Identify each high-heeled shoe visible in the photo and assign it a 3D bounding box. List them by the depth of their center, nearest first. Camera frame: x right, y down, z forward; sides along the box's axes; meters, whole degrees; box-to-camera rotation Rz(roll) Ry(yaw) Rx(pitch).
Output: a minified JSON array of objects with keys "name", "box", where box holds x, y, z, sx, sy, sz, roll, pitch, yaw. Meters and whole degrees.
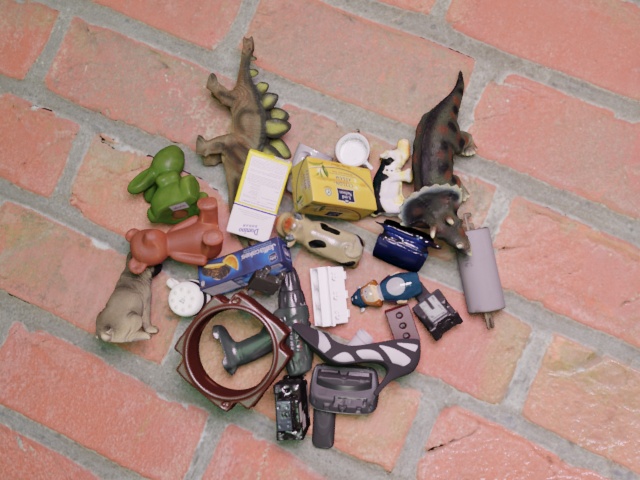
[{"name":"high-heeled shoe","box":[0.076,0.199,1.080,0.249,0.086,0.145,35,72,13]}]

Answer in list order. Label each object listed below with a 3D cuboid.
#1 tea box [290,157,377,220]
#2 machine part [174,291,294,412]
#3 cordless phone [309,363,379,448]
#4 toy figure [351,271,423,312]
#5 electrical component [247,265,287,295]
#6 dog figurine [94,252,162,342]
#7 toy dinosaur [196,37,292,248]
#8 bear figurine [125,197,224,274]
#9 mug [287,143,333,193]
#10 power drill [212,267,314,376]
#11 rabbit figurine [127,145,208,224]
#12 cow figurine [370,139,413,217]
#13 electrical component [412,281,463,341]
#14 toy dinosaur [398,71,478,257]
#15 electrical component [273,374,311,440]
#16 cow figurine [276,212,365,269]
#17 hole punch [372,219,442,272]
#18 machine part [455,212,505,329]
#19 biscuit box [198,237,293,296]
[{"name":"tea box","box":[0.028,-0.102,1.095,0.068,0.169,0.098,-28,65,46]},{"name":"machine part","box":[-0.170,0.219,1.072,0.201,0.087,0.201,38,88,5]},{"name":"cordless phone","box":[0.048,0.356,1.127,0.147,0.089,0.184,4,98,5]},{"name":"toy figure","box":[0.136,0.106,1.130,0.155,0.057,0.064,-16,44,13]},{"name":"electrical component","box":[-0.111,0.088,1.103,0.063,0.021,0.094,22,130,-22]},{"name":"dog figurine","box":[-0.409,0.111,1.141,0.121,0.172,0.190,4,94,-4]},{"name":"toy dinosaur","box":[-0.164,-0.196,1.166,0.199,0.105,0.470,8,98,3]},{"name":"bear figurine","box":[-0.305,-0.006,1.115,0.196,0.131,0.120,-4,61,-15]},{"name":"mug","box":[-0.030,-0.144,1.149,0.081,0.109,0.107,24,100,11]},{"name":"power drill","box":[-0.120,0.188,1.152,0.207,0.086,0.232,-17,85,-2]},{"name":"rabbit figurine","box":[-0.332,-0.123,1.190,0.159,0.121,0.170,-20,66,11]},{"name":"cow figurine","box":[0.149,-0.131,1.146,0.098,0.068,0.167,2,86,12]},{"name":"electrical component","box":[0.232,0.142,1.121,0.075,0.047,0.119,-39,43,0]},{"name":"toy dinosaur","box":[0.235,-0.169,1.066,0.131,0.192,0.404,-1,84,23]},{"name":"electrical component","box":[-0.058,0.342,1.101,0.058,0.134,0.115,-7,85,8]},{"name":"cow figurine","box":[-0.002,-0.003,1.122,0.195,0.127,0.085,22,86,5]},{"name":"hole punch","box":[0.169,0.016,1.112,0.142,0.116,0.092,25,97,8]},{"name":"machine part","box":[0.326,0.062,1.105,0.079,0.079,0.243,-10,86,5]},{"name":"biscuit box","box":[-0.159,0.058,1.141,0.203,0.059,0.063,-19,64,16]}]
